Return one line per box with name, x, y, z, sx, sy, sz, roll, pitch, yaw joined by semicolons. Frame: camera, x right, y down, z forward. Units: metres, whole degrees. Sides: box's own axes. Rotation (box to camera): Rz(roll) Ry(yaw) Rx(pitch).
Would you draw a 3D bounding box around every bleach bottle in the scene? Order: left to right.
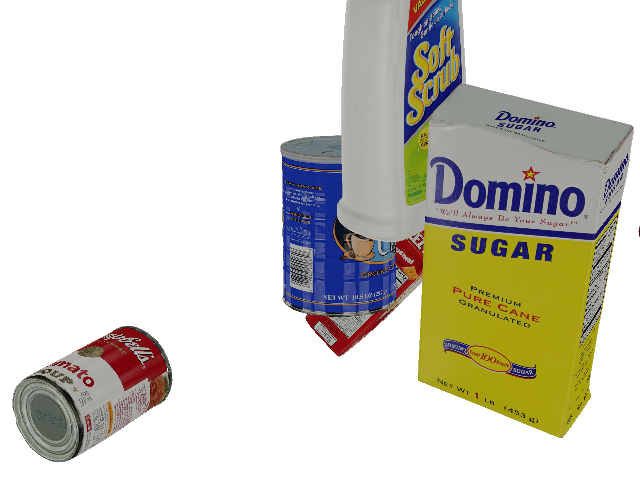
bleach bottle;0.053;-0.131;0.719;0.102;0.251;0.068;-28;36;-36

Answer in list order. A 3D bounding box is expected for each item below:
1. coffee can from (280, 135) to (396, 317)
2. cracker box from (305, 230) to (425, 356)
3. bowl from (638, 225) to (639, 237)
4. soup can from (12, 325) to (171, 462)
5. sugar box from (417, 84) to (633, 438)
coffee can;0.017;-0.015;0.938;0.103;0.140;0.103;0;15;0
cracker box;0.094;0.024;1.269;0.214;0.072;0.163;-49;-9;34
bowl;0.423;0.019;1.146;0.162;0.055;0.162;-1;25;0
soup can;-0.168;0.113;0.792;0.069;0.068;0.102;0;16;33
sugar box;0.101;0.014;0.558;0.093;0.176;0.048;19;42;27
